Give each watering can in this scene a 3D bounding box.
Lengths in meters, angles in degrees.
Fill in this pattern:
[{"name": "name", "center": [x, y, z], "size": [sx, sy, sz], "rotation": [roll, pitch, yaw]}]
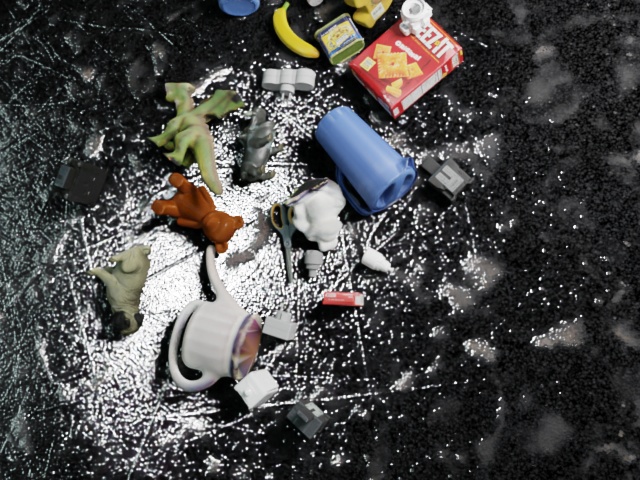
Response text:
[{"name": "watering can", "center": [-0.238, 0.190, 1.223], "size": [0.225, 0.352, 0.102], "rotation": [9, -16, 19]}]

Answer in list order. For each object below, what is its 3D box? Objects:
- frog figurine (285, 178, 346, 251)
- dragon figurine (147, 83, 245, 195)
[{"name": "frog figurine", "center": [0.004, -0.061, 1.211], "size": [0.138, 0.157, 0.124], "rotation": [-34, 22, -8]}, {"name": "dragon figurine", "center": [-0.292, -0.290, 1.307], "size": [0.415, 0.243, 0.120], "rotation": [38, -4, 31]}]
